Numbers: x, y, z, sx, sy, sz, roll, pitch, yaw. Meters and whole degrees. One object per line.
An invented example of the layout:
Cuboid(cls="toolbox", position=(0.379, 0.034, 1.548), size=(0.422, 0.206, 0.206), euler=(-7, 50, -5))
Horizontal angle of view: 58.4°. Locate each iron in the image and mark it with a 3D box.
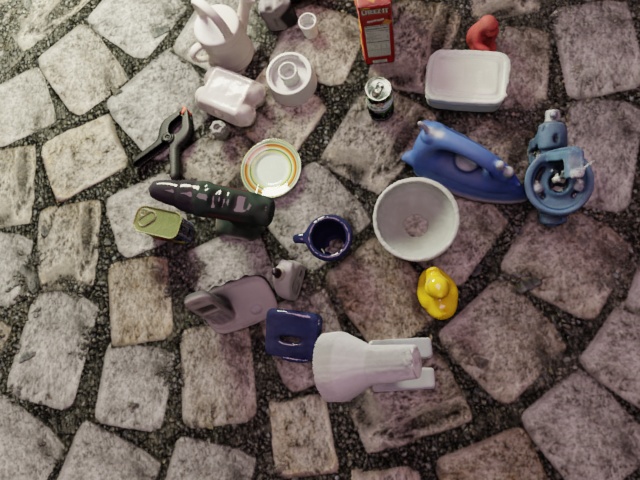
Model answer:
Cuboid(cls="iron", position=(0.290, -0.152, 1.099), size=(0.258, 0.141, 0.119), euler=(27, 84, 13))

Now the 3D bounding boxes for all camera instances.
Cuboid(cls="camera", position=(-0.068, -0.556, 1.257), size=(0.136, 0.101, 0.143), euler=(-6, 78, 8))

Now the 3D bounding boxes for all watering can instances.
Cuboid(cls="watering can", position=(-0.210, -0.452, 1.210), size=(0.100, 0.194, 0.173), euler=(23, 83, 13))

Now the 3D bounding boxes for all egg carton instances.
Cuboid(cls="egg carton", position=(-0.195, -0.311, 1.244), size=(0.150, 0.069, 0.107), euler=(24, 83, 13))

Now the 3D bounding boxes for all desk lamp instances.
Cuboid(cls="desk lamp", position=(0.102, 0.219, 1.016), size=(0.203, 0.214, 0.118), euler=(-6, 78, 8))

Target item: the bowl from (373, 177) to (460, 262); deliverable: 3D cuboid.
Cuboid(cls="bowl", position=(0.189, -0.034, 1.126), size=(0.167, 0.075, 0.167), euler=(-2, 78, 9))

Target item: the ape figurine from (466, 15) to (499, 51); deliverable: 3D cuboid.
Cuboid(cls="ape figurine", position=(0.339, -0.424, 1.172), size=(0.076, 0.092, 0.078), euler=(40, 87, 14))

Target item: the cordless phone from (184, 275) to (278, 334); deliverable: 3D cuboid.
Cuboid(cls="cordless phone", position=(-0.169, 0.116, 1.094), size=(0.147, 0.185, 0.094), euler=(-24, 76, 4))

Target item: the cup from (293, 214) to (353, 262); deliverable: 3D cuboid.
Cuboid(cls="cup", position=(0.010, 0.004, 1.135), size=(0.117, 0.095, 0.092), euler=(-3, 78, 8))

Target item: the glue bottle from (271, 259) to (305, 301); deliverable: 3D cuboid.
Cuboid(cls="glue bottle", position=(-0.067, 0.070, 1.093), size=(0.037, 0.173, 0.078), euler=(16, 81, 12))

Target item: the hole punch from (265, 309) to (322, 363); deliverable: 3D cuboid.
Cuboid(cls="hole punch", position=(-0.050, 0.185, 1.110), size=(0.108, 0.091, 0.101), euler=(5, 80, 10))

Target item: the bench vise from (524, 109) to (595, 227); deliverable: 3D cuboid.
Cuboid(cls="bench vise", position=(0.422, -0.143, 1.036), size=(0.121, 0.220, 0.207), euler=(-19, 76, 5))

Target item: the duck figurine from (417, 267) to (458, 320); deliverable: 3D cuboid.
Cuboid(cls="duck figurine", position=(0.224, 0.098, 1.088), size=(0.077, 0.086, 0.104), euler=(-16, 77, 5))

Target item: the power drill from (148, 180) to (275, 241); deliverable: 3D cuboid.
Cuboid(cls="power drill", position=(-0.191, -0.059, 1.121), size=(0.229, 0.208, 0.076), euler=(8, 80, 10))
